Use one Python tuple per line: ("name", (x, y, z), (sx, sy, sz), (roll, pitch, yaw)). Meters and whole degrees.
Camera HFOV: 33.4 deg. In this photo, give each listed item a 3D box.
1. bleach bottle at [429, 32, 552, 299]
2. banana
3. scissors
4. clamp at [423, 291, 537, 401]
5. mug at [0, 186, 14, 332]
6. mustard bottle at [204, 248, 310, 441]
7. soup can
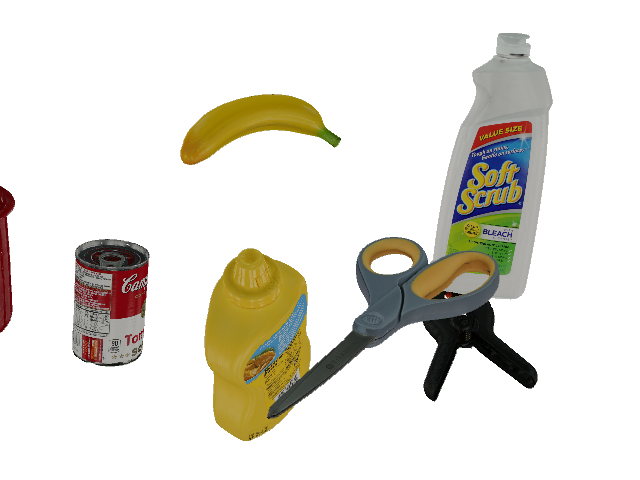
("bleach bottle", (0.164, -0.073, 1.026), (0.103, 0.251, 0.068), (8, 20, 13))
("banana", (-0.068, -0.118, 1.093), (0.197, 0.037, 0.070), (-12, 51, -36))
("scissors", (0.021, 0.041, 0.619), (0.201, 0.016, 0.096), (-22, 35, -35))
("clamp", (0.167, 0.103, 1.162), (0.120, 0.171, 0.039), (4, -44, -5))
("mug", (-0.237, 0.019, 0.636), (0.093, 0.081, 0.117), (17, 28, 28))
("mustard bottle", (-0.047, 0.069, 0.800), (0.058, 0.096, 0.192), (30, -31, 20))
("soup can", (-0.198, 0.058, 1.000), (0.068, 0.102, 0.068), (6, 21, -3))
